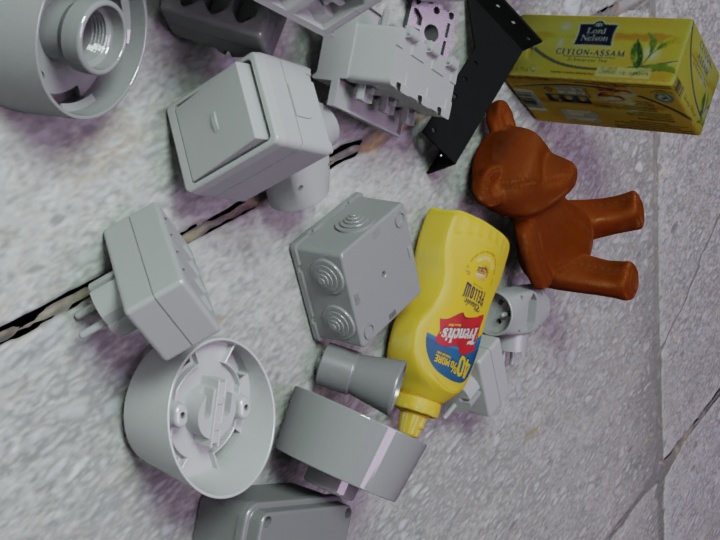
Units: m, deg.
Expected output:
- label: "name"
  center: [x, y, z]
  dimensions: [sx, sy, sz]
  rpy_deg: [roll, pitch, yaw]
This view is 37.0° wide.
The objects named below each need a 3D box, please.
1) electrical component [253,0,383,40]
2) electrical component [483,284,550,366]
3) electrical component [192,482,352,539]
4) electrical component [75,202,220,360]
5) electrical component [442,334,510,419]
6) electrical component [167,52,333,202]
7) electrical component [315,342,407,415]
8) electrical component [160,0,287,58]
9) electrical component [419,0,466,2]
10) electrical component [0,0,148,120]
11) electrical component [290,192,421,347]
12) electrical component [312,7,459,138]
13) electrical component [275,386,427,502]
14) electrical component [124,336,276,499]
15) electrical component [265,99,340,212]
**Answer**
- label: "electrical component"
  center: [-0.047, -0.241, 0.614]
  dimensions: [0.105, 0.060, 0.186]
  rpy_deg: [13, 57, -54]
- label: "electrical component"
  center: [0.145, 0.055, 1.039]
  dimensions: [0.077, 0.043, 0.079]
  rpy_deg: [-7, 104, -53]
- label: "electrical component"
  center: [-0.064, 0.200, 0.782]
  dimensions: [0.113, 0.057, 0.078]
  rpy_deg: [12, 89, -54]
- label: "electrical component"
  center: [-0.134, 0.015, 0.634]
  dimensions: [0.076, 0.083, 0.047]
  rpy_deg: [-30, 132, 0]
- label: "electrical component"
  center: [0.094, 0.104, 0.979]
  dimensions: [0.077, 0.047, 0.065]
  rpy_deg: [-43, 131, -39]
- label: "electrical component"
  center: [-0.076, -0.085, 0.668]
  dimensions: [0.061, 0.096, 0.061]
  rpy_deg: [4, 66, -54]
- label: "electrical component"
  center: [-0.001, 0.081, 0.828]
  dimensions: [0.044, 0.065, 0.044]
  rpy_deg: [18, 90, -82]
- label: "electrical component"
  center: [-0.079, -0.157, 0.671]
  dimensions: [0.076, 0.066, 0.047]
  rpy_deg: [76, 32, -76]
- label: "electrical component"
  center: [0.064, -0.238, 0.845]
  dimensions: [0.047, 0.055, 0.055]
  rpy_deg: [-20, 114, -46]
- label: "electrical component"
  center: [-0.163, -0.131, 0.578]
  dimensions: [0.099, 0.064, 0.099]
  rpy_deg: [-46, 145, -47]
- label: "electrical component"
  center: [0.000, 0.000, 0.824]
  dimensions: [0.100, 0.048, 0.099]
  rpy_deg: [-41, 130, -40]
- label: "electrical component"
  center: [0.024, -0.145, 0.787]
  dimensions: [0.121, 0.063, 0.078]
  rpy_deg: [10, 91, -65]
- label: "electrical component"
  center: [-0.011, 0.135, 0.799]
  dimensions: [0.108, 0.108, 0.060]
  rpy_deg: [35, 77, -51]
- label: "electrical component"
  center: [-0.102, 0.091, 0.697]
  dimensions: [0.099, 0.064, 0.099]
  rpy_deg: [-18, 113, -50]
- label: "electrical component"
  center: [-0.041, -0.093, 0.750]
  dimensions: [0.079, 0.043, 0.077]
  rpy_deg: [-43, 131, -40]
